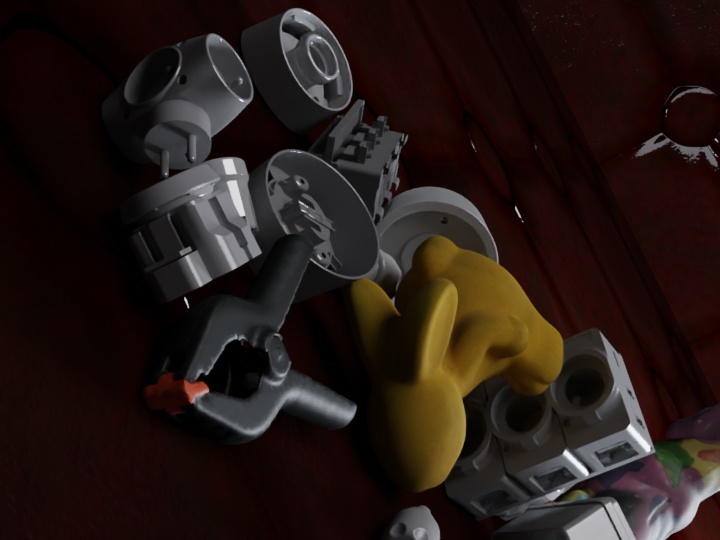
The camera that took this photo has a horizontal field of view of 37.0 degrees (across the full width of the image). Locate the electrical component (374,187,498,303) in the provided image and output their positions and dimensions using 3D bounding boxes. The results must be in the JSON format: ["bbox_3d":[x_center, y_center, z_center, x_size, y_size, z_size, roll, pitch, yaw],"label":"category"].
[{"bbox_3d":[0.056,-0.016,0.875,0.108,0.108,0.060,56,15,-18],"label":"electrical component"}]

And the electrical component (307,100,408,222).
[{"bbox_3d":[-0.003,-0.080,0.848,0.121,0.063,0.078,-64,165,-66],"label":"electrical component"}]

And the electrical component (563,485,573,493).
[{"bbox_3d":[0.193,0.143,0.937,0.077,0.065,0.047,-28,59,-31],"label":"electrical component"}]

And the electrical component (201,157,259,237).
[{"bbox_3d":[-0.084,-0.040,0.653,0.040,0.040,0.046,7,64,-67],"label":"electrical component"}]

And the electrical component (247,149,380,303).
[{"bbox_3d":[-0.039,-0.029,0.710,0.099,0.064,0.099,50,23,-31],"label":"electrical component"}]

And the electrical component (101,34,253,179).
[{"bbox_3d":[-0.103,-0.084,0.603,0.044,0.077,0.079,43,28,-43],"label":"electrical component"}]

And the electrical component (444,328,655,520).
[{"bbox_3d":[0.134,0.118,0.827,0.062,0.150,0.089,43,28,-45],"label":"electrical component"}]

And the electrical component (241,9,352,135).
[{"bbox_3d":[-0.054,-0.162,0.880,0.099,0.064,0.099,32,47,-42],"label":"electrical component"}]

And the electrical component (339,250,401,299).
[{"bbox_3d":[0.000,0.000,0.802,0.062,0.043,0.043,32,36,-54],"label":"electrical component"}]

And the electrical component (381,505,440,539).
[{"bbox_3d":[0.035,0.168,0.688,0.035,0.035,0.061,62,17,-3],"label":"electrical component"}]

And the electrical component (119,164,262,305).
[{"bbox_3d":[-0.093,-0.021,0.577,0.057,0.058,0.078,64,20,-5],"label":"electrical component"}]

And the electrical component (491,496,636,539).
[{"bbox_3d":[0.166,0.234,0.817,0.056,0.109,0.108,-24,86,-28],"label":"electrical component"}]

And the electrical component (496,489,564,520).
[{"bbox_3d":[0.133,0.170,0.895,0.078,0.057,0.058,38,32,-50],"label":"electrical component"}]
